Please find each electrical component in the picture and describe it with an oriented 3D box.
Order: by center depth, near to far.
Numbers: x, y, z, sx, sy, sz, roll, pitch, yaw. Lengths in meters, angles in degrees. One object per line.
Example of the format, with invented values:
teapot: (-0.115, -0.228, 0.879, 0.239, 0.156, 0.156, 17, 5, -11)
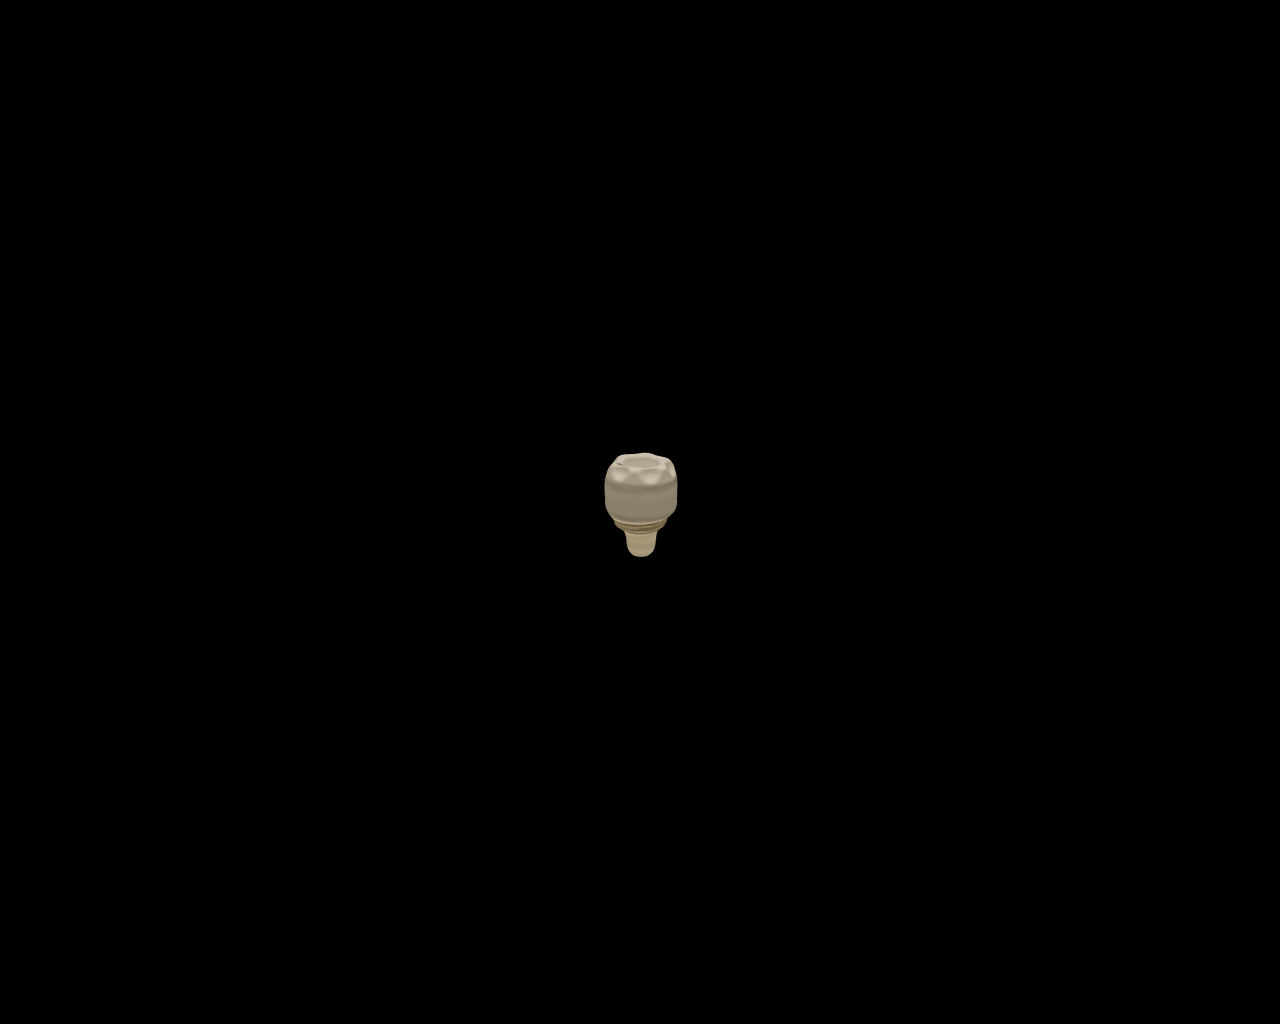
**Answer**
electrical component: (0.001, -0.003, 0.650, 0.043, 0.062, 0.043, 0, 21, 0)
